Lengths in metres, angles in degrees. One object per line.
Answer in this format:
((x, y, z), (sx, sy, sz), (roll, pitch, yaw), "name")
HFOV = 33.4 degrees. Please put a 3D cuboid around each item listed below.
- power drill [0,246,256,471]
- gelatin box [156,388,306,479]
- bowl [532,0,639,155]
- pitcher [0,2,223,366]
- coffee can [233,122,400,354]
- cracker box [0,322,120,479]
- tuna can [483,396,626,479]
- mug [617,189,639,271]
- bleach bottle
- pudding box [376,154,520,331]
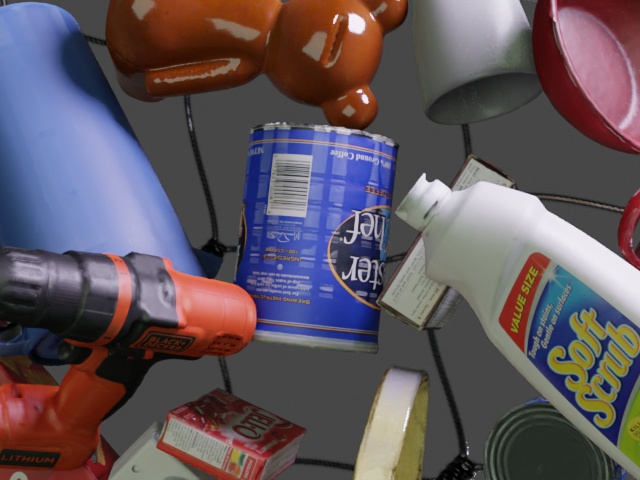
((-0.156, 0.074, 0.646), (0.188, 0.184, 0.057), (-41, 51, 33), "power drill")
((-0.057, 0.133, 0.720), (0.073, 0.089, 0.030), (23, 99, 15), "gelatin box")
((0.187, -0.117, 0.673), (0.055, 0.161, 0.162), (-26, 74, 55), "bowl")
((-0.190, -0.039, 0.751), (0.145, 0.149, 0.243), (-32, 74, 20), "pitcher")
((-0.005, 0.001, 0.713), (0.103, 0.102, 0.140), (5, 85, 15), "coffee can")
((-0.235, 0.186, 0.773), (0.164, 0.072, 0.214), (-45, 76, 7), "cracker box")
((0.150, 0.142, 0.680), (0.086, 0.033, 0.086), (3, 96, 31), "tuna can")
((0.230, 0.007, 0.650), (0.117, 0.093, 0.081), (26, 98, -25), "mug")
((0.147, 0.054, 0.618), (0.251, 0.068, 0.103), (37, 118, 3), "bleach bottle")
((0.087, 0.004, 0.695), (0.039, 0.090, 0.113), (31, 93, 15), "pudding box")
